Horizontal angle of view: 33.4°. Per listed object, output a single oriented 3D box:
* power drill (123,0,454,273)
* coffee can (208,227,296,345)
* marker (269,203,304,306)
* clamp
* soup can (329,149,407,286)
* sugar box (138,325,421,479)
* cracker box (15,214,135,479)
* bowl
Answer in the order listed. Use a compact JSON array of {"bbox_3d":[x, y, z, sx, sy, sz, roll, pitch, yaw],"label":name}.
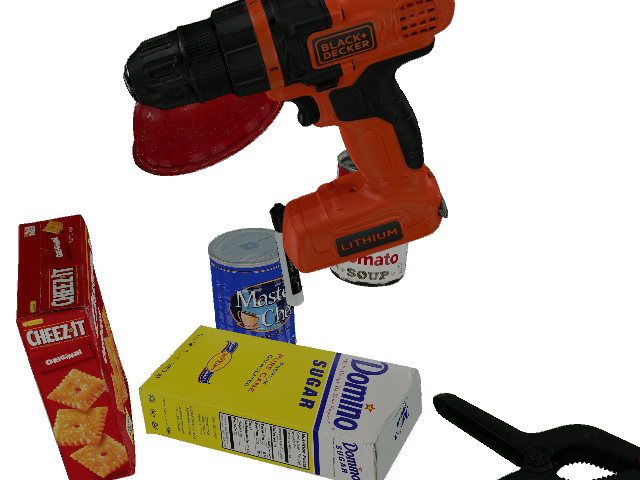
[{"bbox_3d":[-0.004,-0.065,0.626,0.184,0.057,0.187,-16,-43,0],"label":"power drill"},{"bbox_3d":[-0.084,0.068,1.337,0.103,0.140,0.103,-2,25,1],"label":"coffee can"},{"bbox_3d":[-0.034,0.015,1.098,0.020,0.121,0.020,-6,33,4],"label":"marker"},{"bbox_3d":[0.175,0.199,0.889,0.210,0.036,0.164,3,39,23],"label":"clamp"},{"bbox_3d":[0.043,-0.020,0.904,0.068,0.102,0.068,4,24,-2],"label":"soup can"},{"bbox_3d":[-0.027,0.111,0.741,0.176,0.048,0.093,6,29,23],"label":"sugar box"},{"bbox_3d":[-0.238,0.107,1.046,0.072,0.214,0.164,-11,34,-8],"label":"cracker box"},{"bbox_3d":[-0.116,-0.133,0.998,0.162,0.055,0.162,-18,38,14],"label":"bowl"}]
